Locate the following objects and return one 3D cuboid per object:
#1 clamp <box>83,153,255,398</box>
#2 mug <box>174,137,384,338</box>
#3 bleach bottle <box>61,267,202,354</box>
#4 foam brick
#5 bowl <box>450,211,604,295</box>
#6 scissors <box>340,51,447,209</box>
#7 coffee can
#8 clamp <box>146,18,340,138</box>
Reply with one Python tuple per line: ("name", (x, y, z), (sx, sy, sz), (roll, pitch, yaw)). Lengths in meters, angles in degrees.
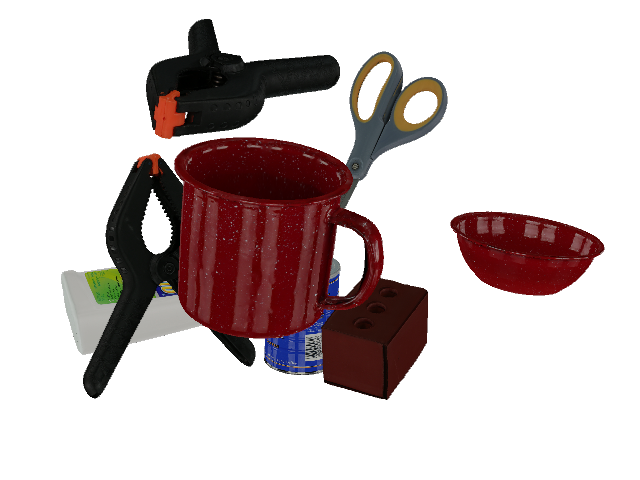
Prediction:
("clamp", (-0.132, 0.029, 0.949), (0.164, 0.210, 0.036), (0, -2, -34))
("mug", (-0.022, 0.002, 0.564), (0.117, 0.081, 0.093), (15, 25, 17))
("bleach bottle", (-0.156, 0.057, 1.200), (0.250, 0.068, 0.103), (-12, 36, -17))
("foam brick", (0.041, 0.069, 0.780), (0.053, 0.051, 0.078), (12, 34, 24))
("bowl", (0.214, 0.017, 1.131), (0.162, 0.055, 0.162), (6, 17, -2))
("scissors", (0.052, -0.067, 0.926), (0.096, 0.202, 0.016), (8, -11, 20))
("coffee can", (-0.026, 0.098, 1.455), (0.103, 0.140, 0.103), (1, 19, -1))
("clamp", (-0.075, -0.115, 0.741), (0.120, 0.039, 0.171), (18, 28, 25))
